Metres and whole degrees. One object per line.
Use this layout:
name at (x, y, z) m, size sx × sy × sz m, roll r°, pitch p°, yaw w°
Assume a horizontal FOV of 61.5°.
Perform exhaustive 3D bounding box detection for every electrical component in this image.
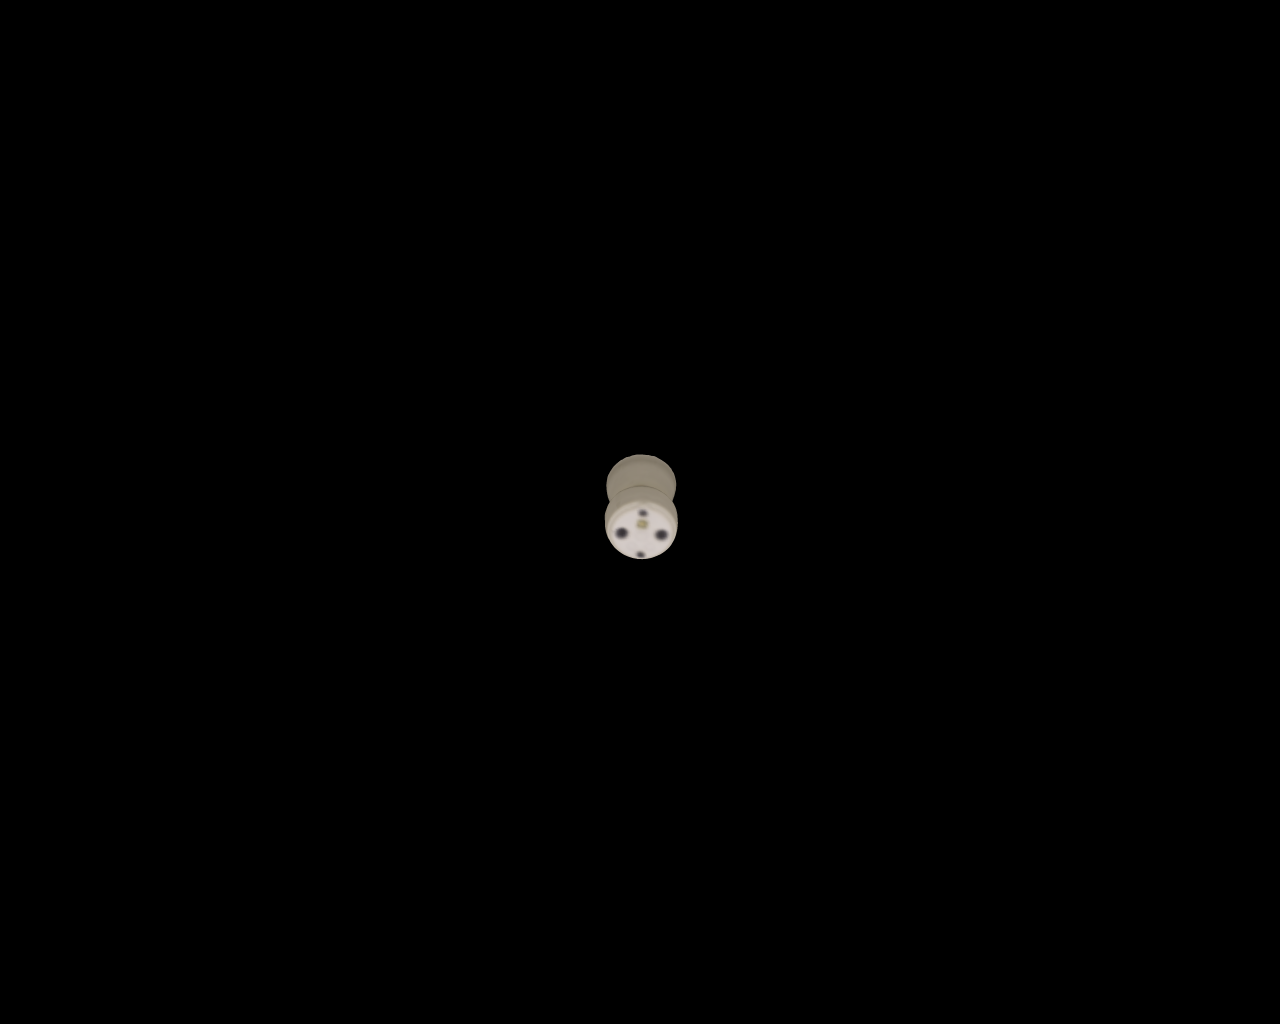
electrical component at (0.001, -0.003, 0.650) m, size 0.045 × 0.044 × 0.055 m, roll 0°, pitch 35°, yaw 0°
